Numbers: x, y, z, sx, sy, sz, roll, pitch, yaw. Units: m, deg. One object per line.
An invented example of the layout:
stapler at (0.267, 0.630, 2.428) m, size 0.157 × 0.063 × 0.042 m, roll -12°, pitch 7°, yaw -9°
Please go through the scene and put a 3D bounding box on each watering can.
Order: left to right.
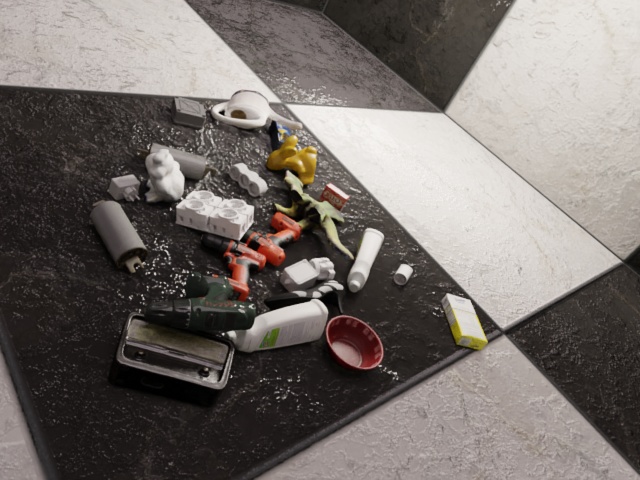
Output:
watering can at (-0.239, -0.490, 1.987) m, size 0.347 × 0.101 × 0.230 m, roll 6°, pitch 38°, yaw -4°

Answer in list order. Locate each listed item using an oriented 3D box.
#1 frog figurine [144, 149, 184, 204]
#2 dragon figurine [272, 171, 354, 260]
frog figurine at (-0.426, -0.184, 1.426) m, size 0.122 × 0.156 × 0.141 m, roll 24°, pitch 34°, yaw -11°
dragon figurine at (0.005, -0.084, 1.672) m, size 0.414 × 0.120 × 0.244 m, roll 44°, pitch 28°, yaw 19°
